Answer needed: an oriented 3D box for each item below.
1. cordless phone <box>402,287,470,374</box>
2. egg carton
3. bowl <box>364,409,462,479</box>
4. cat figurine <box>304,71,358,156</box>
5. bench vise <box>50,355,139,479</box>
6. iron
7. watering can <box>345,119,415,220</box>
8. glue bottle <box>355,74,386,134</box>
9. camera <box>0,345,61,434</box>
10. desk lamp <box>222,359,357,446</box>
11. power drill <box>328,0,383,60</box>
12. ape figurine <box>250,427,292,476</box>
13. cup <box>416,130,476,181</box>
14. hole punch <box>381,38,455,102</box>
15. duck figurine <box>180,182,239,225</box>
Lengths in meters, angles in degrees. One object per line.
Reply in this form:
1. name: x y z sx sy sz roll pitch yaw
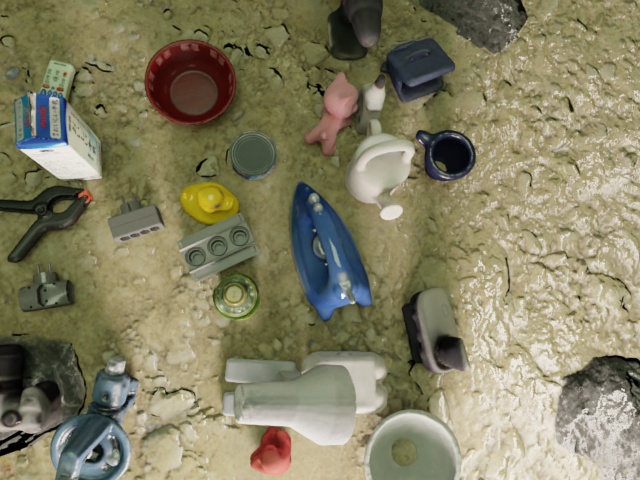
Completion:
1. cordless phone: 0.210 0.152 0.962 0.094 0.185 0.147 -15 83 -8
2. egg carton: 0.042 0.246 0.989 0.150 0.069 0.107 0 82 -6
3. bowl: 0.151 0.372 0.979 0.167 0.074 0.167 1 81 -6
4. cat figurine: 0.027 -0.230 1.033 0.067 0.117 0.128 27 80 -1
5. bench vise: -0.352 0.284 0.864 0.121 0.219 0.207 -5 82 -6
6. iron: 0.009 0.004 0.985 0.119 0.141 0.258 -19 84 -8
7. watering can: 0.109 -0.125 0.988 0.101 0.194 0.173 -30 85 -9
8. glue bottle: 0.093 -0.251 1.016 0.037 0.173 0.078 0 81 -6
9. camera: -0.501 0.237 0.915 0.143 0.100 0.137 1 81 -6
10. desk lamp: -0.056 0.251 0.904 0.203 0.213 0.118 4 81 -5
11. power drill: 0.064 -0.410 1.018 0.075 0.208 0.230 -5 82 -6
12. ape figurine: -0.079 0.358 0.947 0.078 0.092 0.076 -22 84 -9
13. cup: 0.217 -0.153 1.054 0.118 0.095 0.092 35 80 0
14. hole punch: 0.183 -0.329 1.079 0.109 0.091 0.101 -24 85 -9
15. duck figurine: -0.195 -0.070 1.002 0.104 0.086 0.077 15 80 -4
